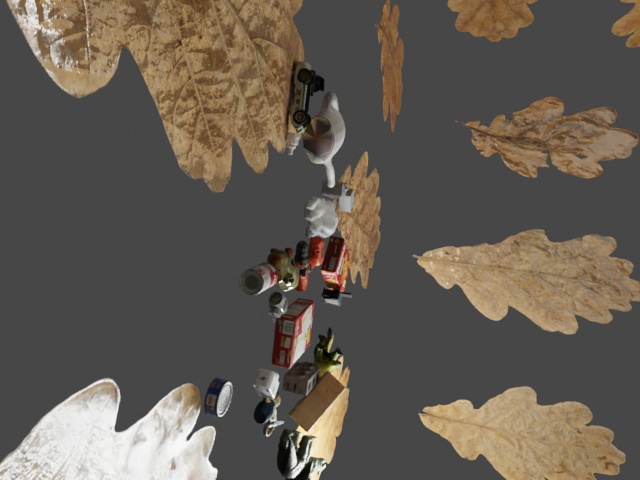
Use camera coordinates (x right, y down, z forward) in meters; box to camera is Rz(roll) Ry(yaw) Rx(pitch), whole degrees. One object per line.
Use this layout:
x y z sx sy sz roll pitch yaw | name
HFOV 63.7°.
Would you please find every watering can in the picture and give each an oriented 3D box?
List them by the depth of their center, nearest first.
0.022 -0.309 1.702 0.228 0.104 0.341 -52 146 -61 | watering can

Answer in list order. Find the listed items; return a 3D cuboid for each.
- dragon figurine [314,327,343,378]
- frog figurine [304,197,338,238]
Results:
-0.003 0.536 2.137 0.413 0.122 0.241 -63 177 -79 | dragon figurine
0.005 -0.088 1.744 0.140 0.123 0.155 -47 159 -32 | frog figurine
